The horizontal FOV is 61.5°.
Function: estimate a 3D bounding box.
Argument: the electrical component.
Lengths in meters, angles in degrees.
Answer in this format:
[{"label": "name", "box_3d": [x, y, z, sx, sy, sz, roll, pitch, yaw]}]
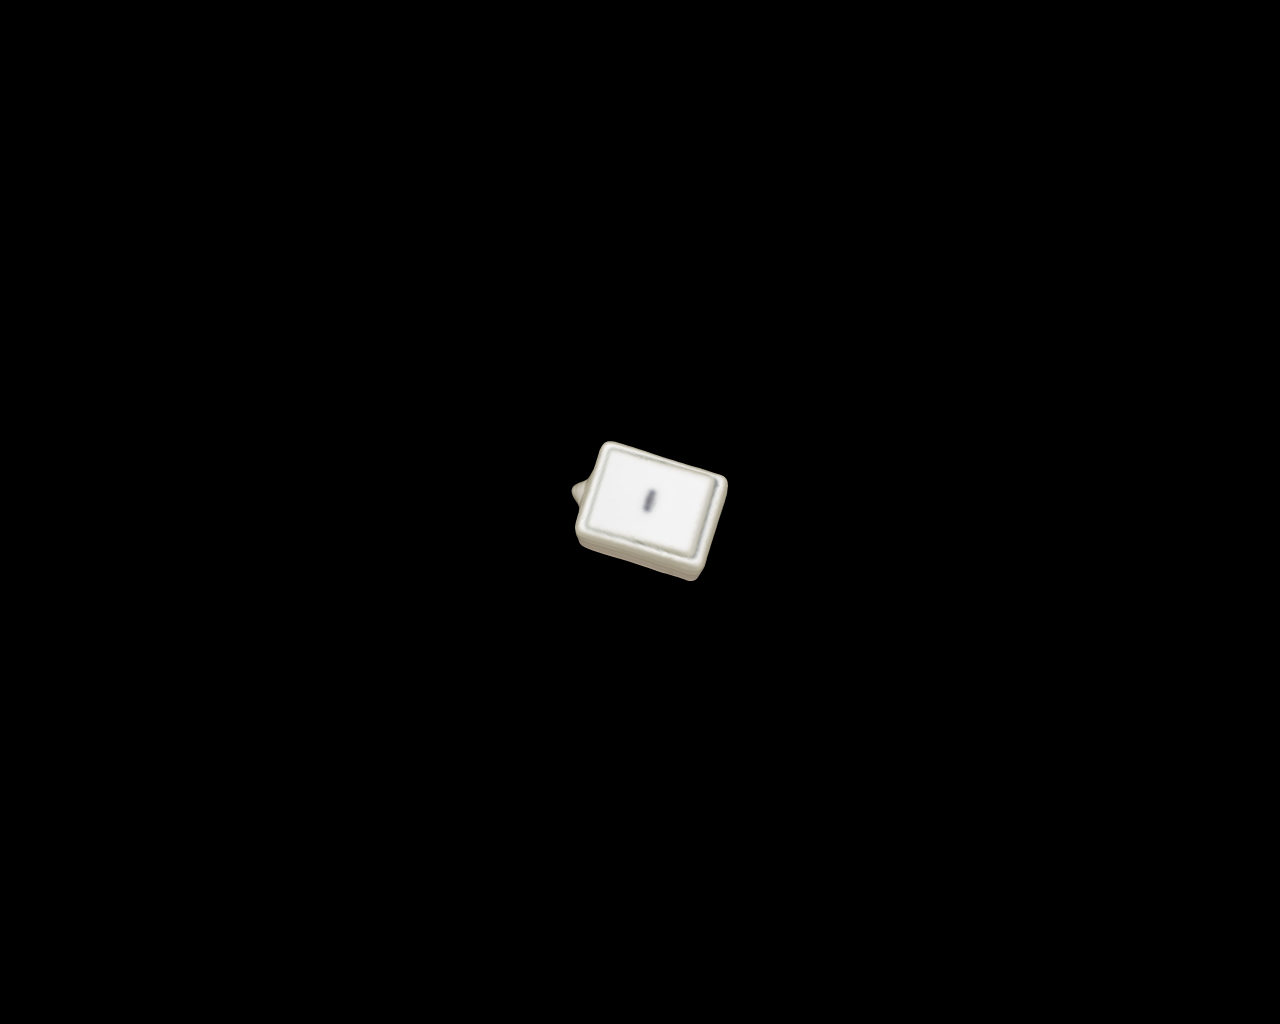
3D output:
[{"label": "electrical component", "box_3d": [0.001, -0.003, 0.650, 0.096, 0.062, 0.061, 18, -11, 4]}]
